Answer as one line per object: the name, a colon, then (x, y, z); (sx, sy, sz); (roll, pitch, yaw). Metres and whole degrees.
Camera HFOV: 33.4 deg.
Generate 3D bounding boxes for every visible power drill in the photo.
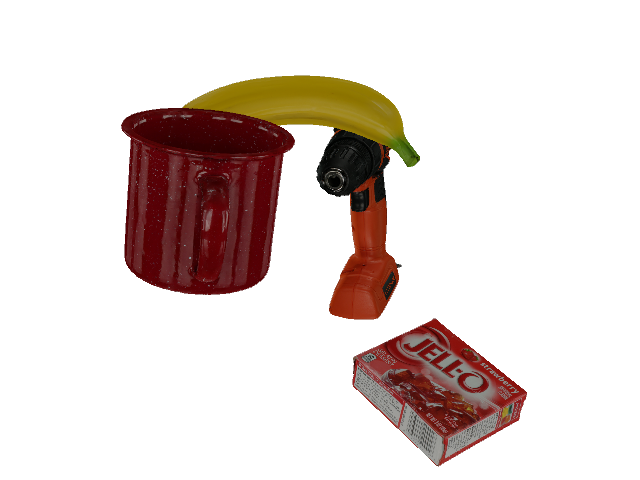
power drill: (0.038, -0.023, 1.016); (0.057, 0.188, 0.184); (7, 24, 16)

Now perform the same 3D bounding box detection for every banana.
banana: (-0.022, -0.096, 0.812); (0.197, 0.069, 0.037); (3, -40, -6)

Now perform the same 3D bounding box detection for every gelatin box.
gelatin box: (0.075, 0.095, 0.691); (0.073, 0.030, 0.089); (-21, 44, -32)

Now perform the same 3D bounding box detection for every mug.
mug: (-0.062, -0.017, 0.575); (0.093, 0.081, 0.117); (2, 21, -15)
